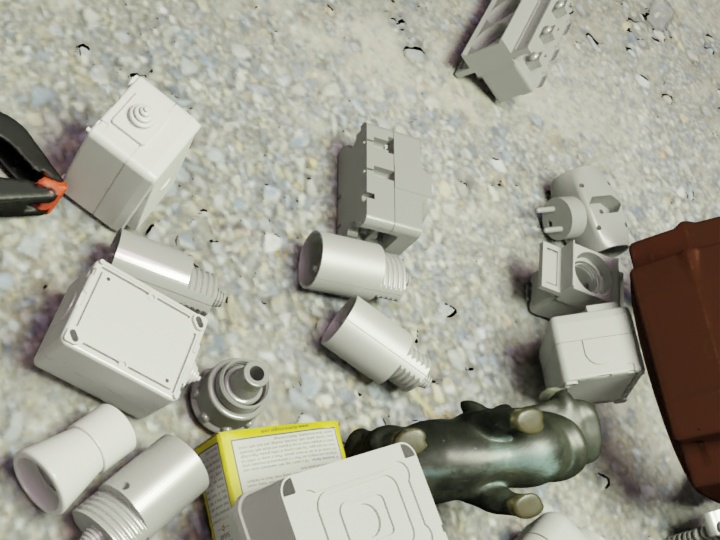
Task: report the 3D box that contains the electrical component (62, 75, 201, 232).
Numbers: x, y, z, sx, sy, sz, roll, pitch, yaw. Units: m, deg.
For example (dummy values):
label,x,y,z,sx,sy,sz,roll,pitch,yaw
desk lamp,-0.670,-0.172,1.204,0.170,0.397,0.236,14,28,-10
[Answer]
label,x,y,z,sx,sy,sz,roll,pitch,yaw
electrical component,-0.148,-0.076,0.712,0.061,0.096,0.061,38,53,-9

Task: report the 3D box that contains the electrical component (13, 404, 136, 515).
label,x,y,z,sx,sy,sz,roll,pitch,yaw
electrical component,-0.167,0.109,0.642,0.044,0.044,0.065,52,47,2

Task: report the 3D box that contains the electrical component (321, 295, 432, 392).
label,x,y,z,sx,sy,sz,roll,pitch,yaw
electrical component,0.017,0.059,0.772,0.081,0.043,0.043,36,53,-10

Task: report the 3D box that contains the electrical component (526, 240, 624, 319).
label,x,y,z,sx,sy,sz,roll,pitch,yaw
electrical component,0.172,0.014,0.873,0.081,0.064,0.042,20,57,-20

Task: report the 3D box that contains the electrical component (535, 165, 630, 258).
label,x,y,z,sx,sy,sz,roll,pitch,yaw
electrical component,0.184,-0.045,0.922,0.079,0.043,0.077,-7,70,-33

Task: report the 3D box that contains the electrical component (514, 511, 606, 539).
label,x,y,z,sx,sy,sz,roll,pitch,yaw
electrical component,0.147,0.220,0.752,0.095,0.053,0.059,45,51,9

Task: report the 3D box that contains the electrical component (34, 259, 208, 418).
label,x,y,z,sx,sy,sz,roll,pitch,yaw
electrical component,-0.146,0.049,0.676,0.096,0.061,0.061,32,54,-22

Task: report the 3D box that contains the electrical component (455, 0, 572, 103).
label,x,y,z,sx,sy,sz,roll,pitch,yaw
electrical component,0.145,-0.212,0.972,0.063,0.079,0.121,50,49,-27

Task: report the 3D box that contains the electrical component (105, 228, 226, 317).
label,x,y,z,sx,sy,sz,roll,pitch,yaw
electrical component,-0.128,0.007,0.714,0.081,0.043,0.043,22,57,-20

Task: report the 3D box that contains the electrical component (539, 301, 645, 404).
label,x,y,z,sx,sy,sz,roll,pitch,yaw
electrical component,0.176,0.069,0.832,0.062,0.096,0.061,-8,67,-1

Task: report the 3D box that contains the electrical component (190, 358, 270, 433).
label,x,y,z,sx,sy,sz,roll,pitch,yaw
electrical component,-0.079,0.077,0.695,0.048,0.062,0.048,13,60,-24

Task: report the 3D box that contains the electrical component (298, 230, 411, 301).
label,x,y,z,sx,sy,sz,roll,pitch,yaw
electrical component,0.000,0.000,0.792,0.081,0.043,0.043,12,60,-25

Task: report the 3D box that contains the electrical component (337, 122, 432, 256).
label,x,y,z,sx,sy,sz,roll,pitch,yaw
electrical component,0.018,-0.059,0.829,0.056,0.050,0.089,14,59,-24

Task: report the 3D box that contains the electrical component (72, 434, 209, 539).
label,x,y,z,sx,sy,sz,roll,pitch,yaw
electrical component,-0.134,0.139,0.642,0.043,0.043,0.081,50,52,1

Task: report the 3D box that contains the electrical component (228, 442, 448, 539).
label,x,y,z,sx,sy,sz,roll,pitch,yaw
electrical component,-0.012,0.154,0.634,0.113,0.057,0.078,-7,71,-45
